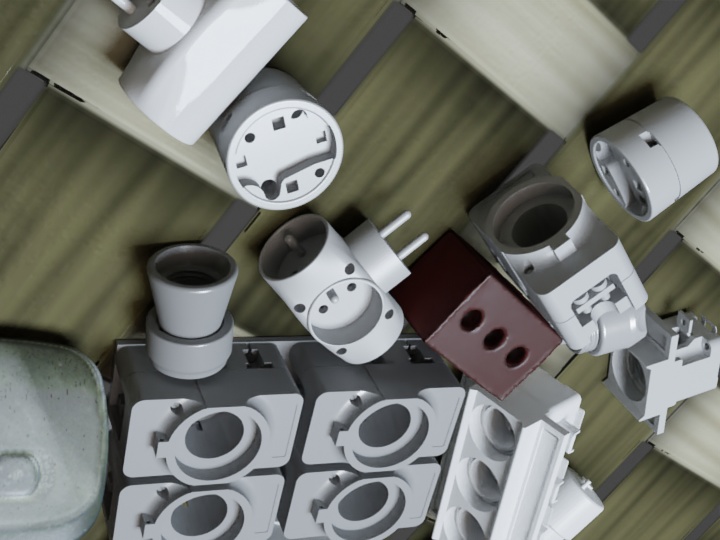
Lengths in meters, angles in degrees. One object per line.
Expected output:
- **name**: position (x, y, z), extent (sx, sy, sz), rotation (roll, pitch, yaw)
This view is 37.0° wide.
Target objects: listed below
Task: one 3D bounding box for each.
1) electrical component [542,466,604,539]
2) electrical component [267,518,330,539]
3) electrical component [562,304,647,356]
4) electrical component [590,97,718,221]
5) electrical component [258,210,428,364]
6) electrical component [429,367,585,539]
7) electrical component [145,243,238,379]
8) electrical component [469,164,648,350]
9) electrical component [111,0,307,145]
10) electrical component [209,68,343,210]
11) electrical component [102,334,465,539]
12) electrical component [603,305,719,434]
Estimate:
- **electrical component**: position (0.131, 0.169, 0.737), extent (0.078, 0.040, 0.040), rotation (-45, 128, 10)
- **electrical component**: position (-0.052, 0.211, 0.674), extent (0.109, 0.056, 0.108), rotation (19, 112, -32)
- **electrical component**: position (0.137, 0.031, 0.647), extent (0.062, 0.043, 0.043), rotation (-14, 126, -13)
- **electrical component**: position (0.162, -0.062, 0.590), extent (0.047, 0.055, 0.055), rotation (-33, 129, -6)
- **electrical component**: position (0.000, 0.000, 0.565), extent (0.079, 0.044, 0.077), rotation (-38, 128, 4)
- **electrical component**: position (0.093, 0.124, 0.675), extent (0.063, 0.079, 0.121), rotation (-18, 130, -40)
- **electrical component**: position (-0.085, 0.021, 0.541), extent (0.045, 0.045, 0.055), rotation (-5, 124, -21)
- **electrical component**: position (0.103, -0.011, 0.574), extent (0.050, 0.089, 0.055), rotation (-36, 128, 2)
- **electrical component**: position (-0.076, -0.106, 0.461), extent (0.077, 0.044, 0.079), rotation (-46, 127, 10)
- **electrical component**: position (-0.041, -0.063, 0.503), extent (0.055, 0.047, 0.055), rotation (-11, 125, -17)
- **electrical component**: position (-0.044, 0.098, 0.600), extent (0.186, 0.060, 0.105), rotation (0, 121, -24)
- **electrical component**: position (0.197, 0.059, 0.693), extent (0.064, 0.042, 0.081), rotation (-14, 127, -17)
